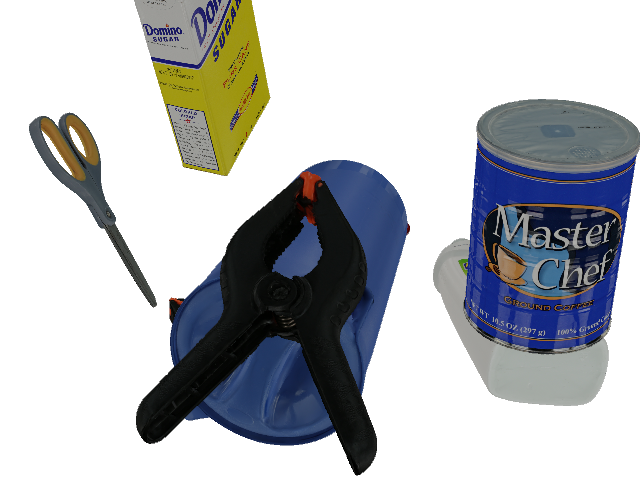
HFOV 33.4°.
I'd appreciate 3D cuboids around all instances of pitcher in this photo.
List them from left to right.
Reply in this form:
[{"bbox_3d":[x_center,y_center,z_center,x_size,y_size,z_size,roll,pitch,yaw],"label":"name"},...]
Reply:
[{"bbox_3d":[-0.016,0.036,0.799,0.149,0.145,0.242,9,27,12],"label":"pitcher"}]

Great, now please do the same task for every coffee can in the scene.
[{"bbox_3d":[0.151,-0.011,0.712,0.103,0.140,0.103,0,29,0],"label":"coffee can"}]

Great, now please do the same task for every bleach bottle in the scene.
[{"bbox_3d":[0.165,0.057,0.958,0.102,0.068,0.251,5,21,-9],"label":"bleach bottle"}]

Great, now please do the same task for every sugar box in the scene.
[{"bbox_3d":[-0.082,-0.140,0.777,0.048,0.093,0.176,14,-34,15],"label":"sugar box"}]

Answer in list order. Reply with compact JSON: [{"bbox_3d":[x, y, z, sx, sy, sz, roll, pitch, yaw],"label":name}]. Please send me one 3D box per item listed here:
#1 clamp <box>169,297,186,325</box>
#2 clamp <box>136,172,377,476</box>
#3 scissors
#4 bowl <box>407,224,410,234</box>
[{"bbox_3d":[-0.105,0.113,1.263,0.210,0.036,0.164,14,23,26],"label":"clamp"},{"bbox_3d":[-0.011,0.042,0.555,0.120,0.171,0.039,17,-28,10],"label":"clamp"},{"bbox_3d":[-0.202,-0.038,0.998,0.016,0.201,0.096,-24,26,19],"label":"scissors"},{"bbox_3d":[0.012,0.009,1.111,0.162,0.055,0.162,0,16,0],"label":"bowl"}]
